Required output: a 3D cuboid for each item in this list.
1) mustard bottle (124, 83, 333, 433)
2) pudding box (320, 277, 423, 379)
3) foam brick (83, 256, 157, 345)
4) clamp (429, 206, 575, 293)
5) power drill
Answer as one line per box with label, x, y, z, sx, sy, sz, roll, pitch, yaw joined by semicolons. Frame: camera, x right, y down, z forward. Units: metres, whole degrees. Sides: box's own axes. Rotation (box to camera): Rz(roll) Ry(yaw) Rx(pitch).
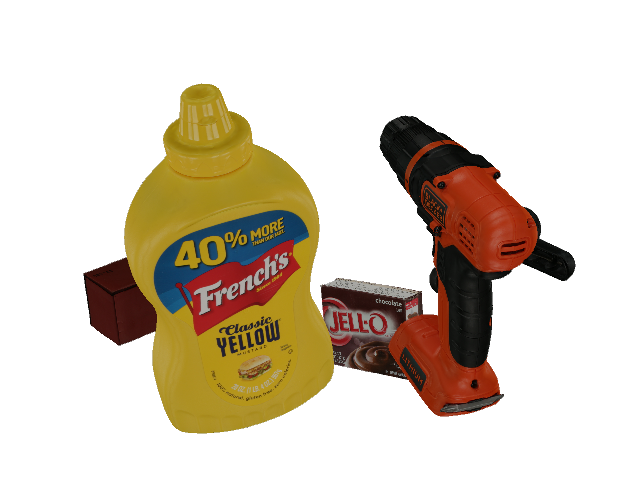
mustard bottle;-0.047;0.009;0.535;0.096;0.192;0.058;-15;38;-13
pudding box;0.056;0.092;1.134;0.114;0.090;0.039;6;20;36
foam brick;-0.157;0.047;0.924;0.078;0.051;0.053;-22;30;-34
clamp;0.169;0.002;0.953;0.120;0.039;0.171;1;26;16
power drill;0.088;0.018;0.780;0.057;0.188;0.184;-11;33;-16
